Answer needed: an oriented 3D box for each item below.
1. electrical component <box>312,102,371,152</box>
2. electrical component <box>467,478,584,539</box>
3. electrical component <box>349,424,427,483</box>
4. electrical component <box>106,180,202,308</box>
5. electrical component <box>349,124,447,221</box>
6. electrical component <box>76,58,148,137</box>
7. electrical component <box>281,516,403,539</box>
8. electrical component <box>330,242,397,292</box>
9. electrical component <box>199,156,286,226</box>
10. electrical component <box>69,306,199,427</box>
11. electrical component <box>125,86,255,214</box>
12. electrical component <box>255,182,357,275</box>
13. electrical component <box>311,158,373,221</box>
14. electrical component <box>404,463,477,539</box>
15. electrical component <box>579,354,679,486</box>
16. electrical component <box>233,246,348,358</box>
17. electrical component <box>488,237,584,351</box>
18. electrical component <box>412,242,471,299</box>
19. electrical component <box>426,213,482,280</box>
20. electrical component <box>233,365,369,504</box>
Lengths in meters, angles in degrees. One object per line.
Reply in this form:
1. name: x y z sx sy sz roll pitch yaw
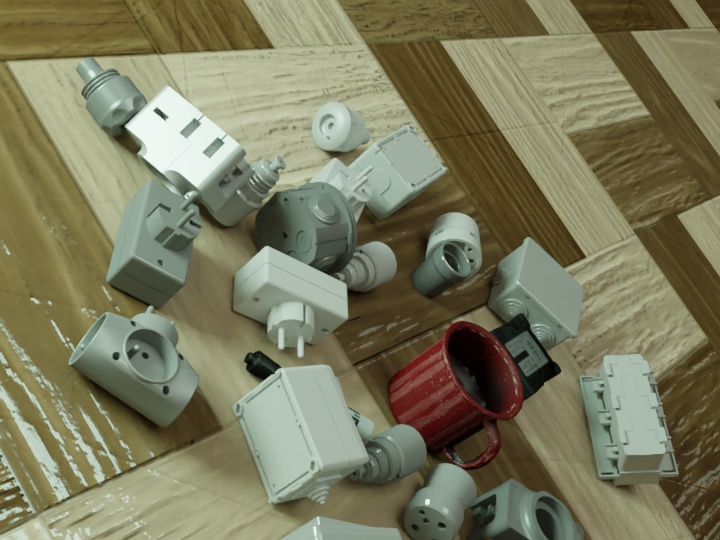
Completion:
1. electrical component: -0.014 -0.138 1.067 0.062 0.048 0.048 8 53 -53
2. electrical component: 0.143 0.222 0.902 0.089 0.056 0.050 36 37 -19
3. electrical component: 0.019 0.148 0.846 0.078 0.040 0.040 -13 69 -52
4. electrical component: -0.143 -0.030 0.798 0.047 0.076 0.083 30 40 -27
5. electrical component: 0.036 -0.097 1.068 0.061 0.061 0.096 52 35 1
6. electrical component: -0.202 -0.141 0.862 0.062 0.043 0.043 51 35 4
7. electrical component: -0.010 0.209 0.741 0.096 0.062 0.061 14 49 -40
8. electrical component: 0.000 0.000 0.959 0.078 0.040 0.040 -21 75 -54
9. electrical component: -0.094 -0.069 0.890 0.040 0.078 0.040 45 25 -28
10. electrical component: -0.149 0.056 0.740 0.077 0.044 0.079 38 37 -17
11. electrical component: -0.137 -0.092 0.853 0.089 0.055 0.050 40 -11 18
12. electrical component: -0.046 -0.032 0.905 0.051 0.080 0.080 -14 69 -47
13. electrical component: -0.015 -0.067 0.972 0.047 0.076 0.083 41 36 -14
14. electrical component: 0.064 0.187 0.856 0.045 0.045 0.055 48 35 -4
15. electrical component: 0.274 0.150 1.095 0.079 0.063 0.121 -2 49 0
16. electrical component: -0.055 0.036 0.860 0.083 0.047 0.075 26 42 -30
17. electrical component: 0.185 0.028 1.129 0.100 0.048 0.099 41 36 -13
18. electrical component: 0.078 0.001 1.038 0.040 0.046 0.040 29 40 -28
19. electrical component: 0.094 -0.024 1.074 0.055 0.055 0.047 35 34 -21
20. electrical component: -0.038 0.124 0.785 0.061 0.062 0.096 0 58 -48
